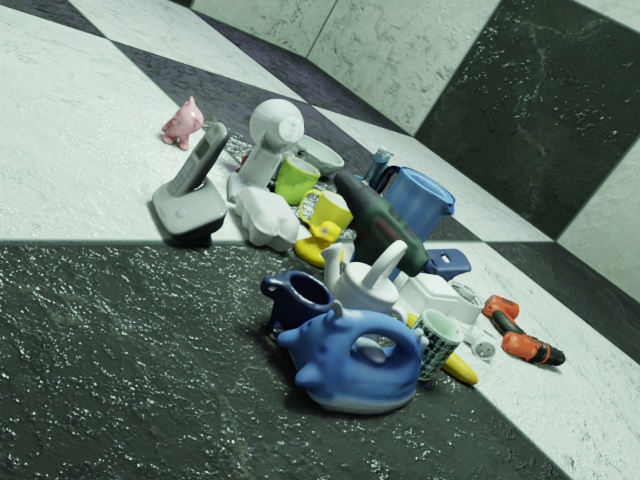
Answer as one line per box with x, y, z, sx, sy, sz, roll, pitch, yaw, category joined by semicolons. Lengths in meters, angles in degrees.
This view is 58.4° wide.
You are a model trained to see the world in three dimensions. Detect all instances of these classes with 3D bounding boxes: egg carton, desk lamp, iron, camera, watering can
-0.104;-0.043;1.122;0.108;0.069;0.150;15;27;-37;egg carton
-0.107;-0.191;1.244;0.118;0.213;0.203;23;23;-21;desk lamp
0.076;0.161;0.820;0.259;0.141;0.118;17;26;-34;iron
-0.067;-0.200;1.477;0.137;0.100;0.143;32;21;-1;camera
0.071;0.076;0.928;0.173;0.194;0.101;30;21;-4;watering can

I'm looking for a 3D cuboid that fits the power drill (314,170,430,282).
0.073;0.016;1.044;0.229;0.208;0.076;37;22;13;power drill

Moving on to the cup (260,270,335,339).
-0.047;0.103;0.843;0.118;0.095;0.091;20;24;-28;cup

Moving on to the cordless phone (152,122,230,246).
-0.195;-0.096;0.951;0.094;0.185;0.147;11;29;-43;cordless phone

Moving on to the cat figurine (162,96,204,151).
-0.300;-0.268;1.281;0.067;0.117;0.127;20;24;-28;cat figurine

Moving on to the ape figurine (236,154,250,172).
-0.142;-0.182;1.346;0.076;0.092;0.077;16;26;-36;ape figurine

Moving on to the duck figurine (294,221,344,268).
0.011;0.004;1.154;0.105;0.086;0.077;21;23;-26;duck figurine

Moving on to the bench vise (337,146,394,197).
0.114;-0.147;1.446;0.121;0.219;0.207;31;21;-2;bench vise

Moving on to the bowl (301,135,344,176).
-0.018;-0.233;1.652;0.168;0.074;0.167;28;21;-11;bowl

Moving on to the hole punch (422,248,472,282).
0.309;0.064;1.428;0.101;0.091;0.108;22;23;-23;hole punch
